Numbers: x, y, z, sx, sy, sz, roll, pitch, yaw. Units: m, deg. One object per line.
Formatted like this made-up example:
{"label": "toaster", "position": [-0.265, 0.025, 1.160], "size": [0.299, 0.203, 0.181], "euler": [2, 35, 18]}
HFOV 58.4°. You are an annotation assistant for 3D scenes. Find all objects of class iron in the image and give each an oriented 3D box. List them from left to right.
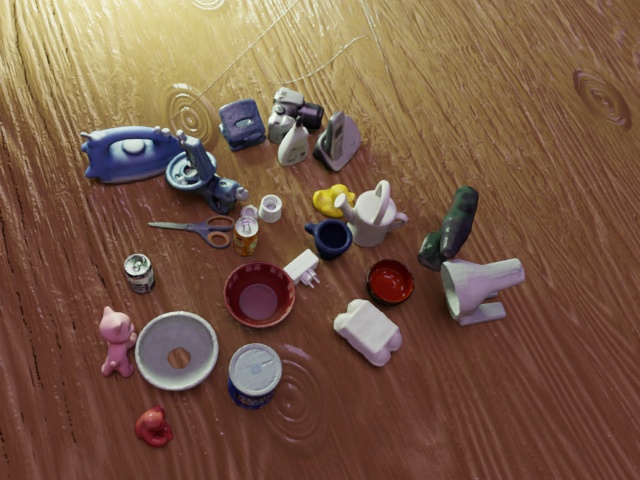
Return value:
{"label": "iron", "position": [-0.438, -0.227, 1.370], "size": [0.259, 0.141, 0.118], "euler": [-12, 66, -16]}

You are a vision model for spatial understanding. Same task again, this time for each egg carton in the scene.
{"label": "egg carton", "position": [0.109, 0.208, 1.293], "size": [0.150, 0.069, 0.107], "euler": [40, 63, 11]}

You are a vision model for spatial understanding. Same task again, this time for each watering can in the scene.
{"label": "watering can", "position": [0.123, -0.067, 1.366], "size": [0.173, 0.194, 0.101], "euler": [-8, 65, -15]}

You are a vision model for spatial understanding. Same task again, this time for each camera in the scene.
{"label": "camera", "position": [-0.061, -0.332, 1.520], "size": [0.137, 0.101, 0.143], "euler": [12, 61, -4]}

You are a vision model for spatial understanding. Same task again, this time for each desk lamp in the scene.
{"label": "desk lamp", "position": [0.359, 0.112, 1.308], "size": [0.203, 0.213, 0.118], "euler": [-8, 65, -15]}

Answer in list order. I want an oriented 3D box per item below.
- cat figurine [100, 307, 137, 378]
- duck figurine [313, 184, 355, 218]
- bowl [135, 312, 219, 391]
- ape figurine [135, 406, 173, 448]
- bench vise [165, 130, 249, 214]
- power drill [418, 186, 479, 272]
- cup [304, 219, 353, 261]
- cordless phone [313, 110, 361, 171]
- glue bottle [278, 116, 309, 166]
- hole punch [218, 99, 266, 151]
{"label": "cat figurine", "position": [-0.414, 0.205, 1.166], "size": [0.067, 0.117, 0.128], "euler": [1, 63, -10]}
{"label": "duck figurine", "position": [0.038, -0.108, 1.432], "size": [0.104, 0.086, 0.077], "euler": [13, 61, -4]}
{"label": "bowl", "position": [-0.296, 0.239, 1.196], "size": [0.167, 0.074, 0.167], "euler": [5, 62, -8]}
{"label": "ape figurine", "position": [-0.324, 0.361, 1.117], "size": [0.076, 0.092, 0.078], "euler": [10, 62, -5]}
{"label": "bench vise", "position": [-0.261, -0.167, 1.329], "size": [0.207, 0.219, 0.121], "euler": [9, 62, -6]}
{"label": "power drill", "position": [0.307, -0.011, 1.364], "size": [0.075, 0.208, 0.230], "euler": [25, 61, 3]}
{"label": "cup", "position": [0.013, 0.005, 1.364], "size": [0.117, 0.095, 0.092], "euler": [23, 61, 1]}
{"label": "cordless phone", "position": [0.056, -0.278, 1.466], "size": [0.094, 0.185, 0.148], "euler": [32, 62, 7]}
{"label": "glue bottle", "position": [-0.060, -0.253, 1.438], "size": [0.078, 0.173, 0.037], "euler": [-19, 68, -19]}
{"label": "hole punch", "position": [-0.199, -0.299, 1.482], "size": [0.109, 0.091, 0.101], "euler": [-23, 69, -20]}
